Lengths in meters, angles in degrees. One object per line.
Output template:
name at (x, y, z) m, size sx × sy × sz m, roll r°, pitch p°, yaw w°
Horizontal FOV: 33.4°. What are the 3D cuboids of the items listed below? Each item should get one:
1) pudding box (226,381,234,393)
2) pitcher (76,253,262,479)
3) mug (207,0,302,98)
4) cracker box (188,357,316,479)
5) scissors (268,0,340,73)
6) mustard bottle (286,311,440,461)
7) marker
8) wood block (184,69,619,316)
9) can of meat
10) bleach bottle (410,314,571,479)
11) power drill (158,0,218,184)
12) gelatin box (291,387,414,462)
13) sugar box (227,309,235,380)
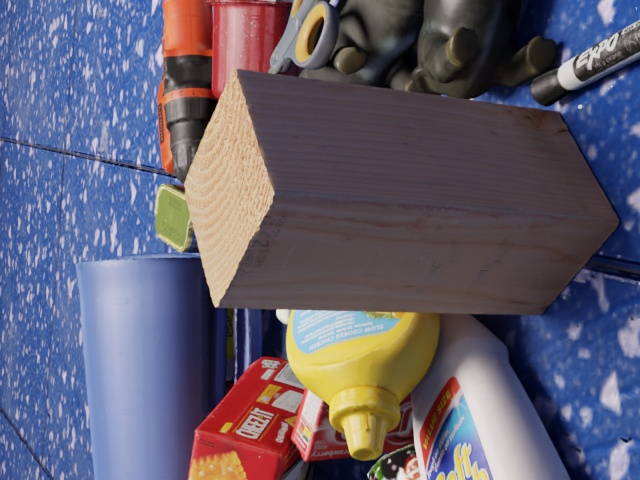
pudding box at (-0.060, 0.190, 0.941) m, size 0.090 × 0.039 × 0.113 m, roll 25°, pitch 108°, yaw 61°
pitcher at (-0.131, 0.132, 0.917) m, size 0.149 × 0.144 × 0.243 m, roll 165°, pitch 103°, yaw -73°
mug at (-0.055, -0.162, 0.911) m, size 0.117 × 0.093 × 0.081 m, roll 23°, pitch 113°, yaw 61°
cracker box at (-0.057, 0.214, 0.808) m, size 0.164 × 0.072 × 0.214 m, roll -45°, pitch -32°, yaw -71°
scissors at (-0.023, -0.126, 0.784) m, size 0.202 × 0.016 × 0.096 m, roll 119°, pitch 152°, yaw -45°
mustard bottle at (0.026, 0.044, 0.656) m, size 0.096 × 0.058 × 0.191 m, roll -18°, pitch 49°, yaw 22°
marker at (0.155, -0.099, 0.575) m, size 0.121 × 0.020 × 0.020 m, roll -26°, pitch 64°, yaw 59°
wood block at (0.042, -0.020, 0.582) m, size 0.090 × 0.205 × 0.091 m, roll -60°, pitch 37°, yaw 41°
can of meat at (-0.099, -0.018, 0.985) m, size 0.102 × 0.083 × 0.057 m, roll 25°, pitch 109°, yaw 61°
bleach bottle at (0.096, 0.141, 0.621) m, size 0.103 × 0.068 × 0.251 m, roll -60°, pitch 35°, yaw 39°
power drill at (-0.123, -0.121, 1.017) m, size 0.188 × 0.057 × 0.184 m, roll 129°, pitch 140°, yaw -74°
gelatin box at (0.032, 0.109, 0.716) m, size 0.030 × 0.089 × 0.073 m, roll 48°, pitch 129°, yaw 51°
sugar box at (-0.122, 0.107, 1.058) m, size 0.176 × 0.048 × 0.093 m, roll -48°, pitch 49°, yaw 48°
